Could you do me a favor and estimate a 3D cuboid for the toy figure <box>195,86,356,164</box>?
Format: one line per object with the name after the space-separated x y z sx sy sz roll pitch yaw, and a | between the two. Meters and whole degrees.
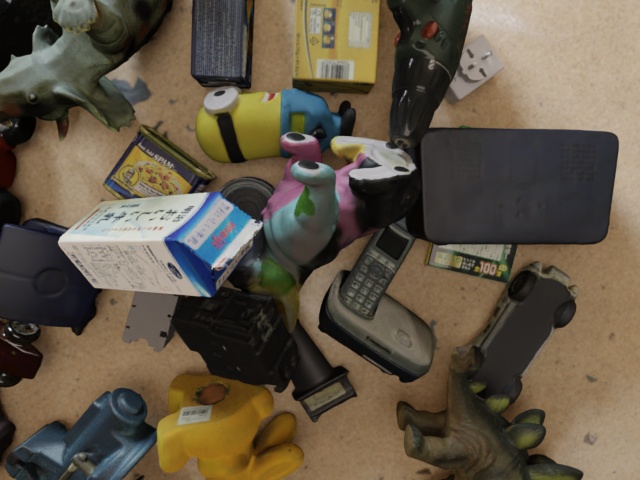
-0.053 -0.130 0.619 0.180 0.082 0.089 4 93 -5 | toy figure

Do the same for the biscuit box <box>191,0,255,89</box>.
-0.107 -0.278 0.610 0.063 0.059 0.202 3 94 1 | biscuit box

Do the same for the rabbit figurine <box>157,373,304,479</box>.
-0.104 0.250 0.652 0.162 0.122 0.173 -8 109 -10 | rabbit figurine

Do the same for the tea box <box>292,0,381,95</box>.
0.018 -0.259 0.614 0.098 0.068 0.169 4 94 -3 | tea box

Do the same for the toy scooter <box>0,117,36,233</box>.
-0.412 -0.084 0.615 0.135 0.075 0.183 12 92 -3 | toy scooter

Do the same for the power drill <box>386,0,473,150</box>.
0.079 -0.236 0.540 0.207 0.086 0.232 39 65 -31 | power drill

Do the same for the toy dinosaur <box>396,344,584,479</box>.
0.202 0.317 0.641 0.199 0.105 0.470 -8 113 4 | toy dinosaur

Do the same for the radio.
0.216 -0.061 0.621 0.230 0.073 0.131 0 96 -5 | radio

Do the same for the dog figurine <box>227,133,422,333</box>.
-0.001 -0.002 0.595 0.191 0.109 0.219 1 126 -21 | dog figurine

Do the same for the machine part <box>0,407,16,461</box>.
-0.471 0.235 0.652 0.179 0.056 0.179 0 95 0 | machine part

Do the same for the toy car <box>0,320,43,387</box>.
-0.422 0.100 0.642 0.202 0.053 0.089 28 108 -4 | toy car

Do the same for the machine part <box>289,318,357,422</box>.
-0.017 0.155 0.669 0.084 0.039 0.138 -33 98 10 | machine part

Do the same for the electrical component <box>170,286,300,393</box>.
-0.101 0.109 0.608 0.134 0.058 0.114 6 135 30 | electrical component

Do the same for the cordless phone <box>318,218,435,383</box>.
0.093 0.060 0.649 0.146 0.089 0.184 34 75 -4 | cordless phone

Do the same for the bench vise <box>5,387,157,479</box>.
-0.245 0.300 0.635 0.240 0.129 0.223 42 93 1 | bench vise

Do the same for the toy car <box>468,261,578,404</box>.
0.239 0.120 0.664 0.073 0.056 0.201 33 92 1 | toy car

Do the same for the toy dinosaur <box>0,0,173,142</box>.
-0.211 -0.277 0.573 0.131 0.192 0.404 26 78 3 | toy dinosaur

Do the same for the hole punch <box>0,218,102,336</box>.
-0.316 0.040 0.624 0.116 0.092 0.142 17 91 -7 | hole punch

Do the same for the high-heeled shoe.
-0.367 -0.254 0.621 0.145 0.086 0.249 21 67 34 | high-heeled shoe
